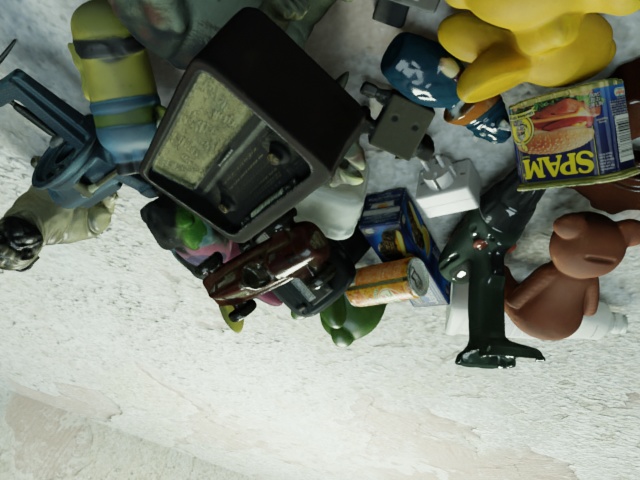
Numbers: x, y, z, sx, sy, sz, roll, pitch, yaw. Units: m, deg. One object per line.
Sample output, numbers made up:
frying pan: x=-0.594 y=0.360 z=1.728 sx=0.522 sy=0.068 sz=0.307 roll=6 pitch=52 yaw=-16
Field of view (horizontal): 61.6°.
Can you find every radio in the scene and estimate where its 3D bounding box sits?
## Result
radio: x=-0.069 y=-0.081 z=0.476 sx=0.131 sy=0.073 sz=0.229 roll=38 pitch=153 yaw=-13

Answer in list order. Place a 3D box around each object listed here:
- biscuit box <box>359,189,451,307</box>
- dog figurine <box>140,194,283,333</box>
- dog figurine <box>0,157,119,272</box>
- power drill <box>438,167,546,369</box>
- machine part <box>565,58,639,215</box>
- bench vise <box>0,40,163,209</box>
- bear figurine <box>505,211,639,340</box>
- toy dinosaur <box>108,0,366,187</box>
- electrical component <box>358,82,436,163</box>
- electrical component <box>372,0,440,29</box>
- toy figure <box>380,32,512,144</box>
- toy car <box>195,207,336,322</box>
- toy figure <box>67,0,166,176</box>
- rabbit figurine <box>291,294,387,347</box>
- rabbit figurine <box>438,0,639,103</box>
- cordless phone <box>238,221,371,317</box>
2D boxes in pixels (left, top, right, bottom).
biscuit box: x=0.127 y=0.018 z=0.756 sx=0.063 sy=0.059 sz=0.202 roll=-9 pitch=138 yaw=31
dog figurine: x=-0.138 y=0.024 z=0.738 sx=0.219 sy=0.108 sz=0.191 roll=56 pitch=170 yaw=-9
dog figurine: x=-0.405 y=-0.011 z=0.810 sx=0.121 sy=0.190 sz=0.172 roll=-5 pitch=141 yaw=27
power drill: x=0.207 y=0.042 z=0.634 sx=0.086 sy=0.207 sz=0.232 roll=1 pitch=158 yaw=-12
machine part: x=0.325 y=-0.094 z=0.530 sx=0.179 sy=0.056 sz=0.179 roll=11 pitch=146 yaw=7
bench vise: x=-0.303 y=-0.130 z=0.673 sx=0.224 sy=0.129 sz=0.240 roll=-14 pitch=139 yaw=32
bear figurine: x=0.300 y=0.028 z=0.673 sx=0.120 sy=0.132 sz=0.195 roll=2 pitch=126 yaw=-4
toy dinosaur: x=-0.108 y=-0.206 z=0.501 sx=0.405 sy=0.131 sz=0.192 roll=31 pitch=142 yaw=-11
electrical component: x=0.083 y=-0.125 z=0.595 sx=0.102 sy=0.045 sz=0.078 roll=17 pitch=117 yaw=-6
electrical component: x=0.070 y=-0.226 z=0.454 sx=0.075 sy=0.048 sz=0.119 roll=20 pitch=143 yaw=-5
toy figure: x=0.133 y=-0.146 z=0.530 sx=0.154 sy=0.064 sz=0.057 roll=25 pitch=106 yaw=-21
toy car: x=-0.071 y=0.036 z=0.618 sx=0.202 sy=0.053 sz=0.089 roll=-26 pitch=105 yaw=36
toy figure: x=-0.207 y=-0.158 z=0.571 sx=0.089 sy=0.082 sz=0.180 roll=10 pitch=112 yaw=56
rabbit figurine: x=0.018 y=0.066 z=0.810 sx=0.121 sy=0.159 sz=0.170 roll=2 pitch=129 yaw=34
rabbit figurine: x=0.179 y=-0.172 z=0.428 sx=0.162 sy=0.122 sz=0.173 roll=-26 pitch=151 yaw=28
cordless phone: x=-0.002 y=-0.002 z=0.705 sx=0.146 sy=0.184 sz=0.089 roll=49 pitch=133 yaw=-2
